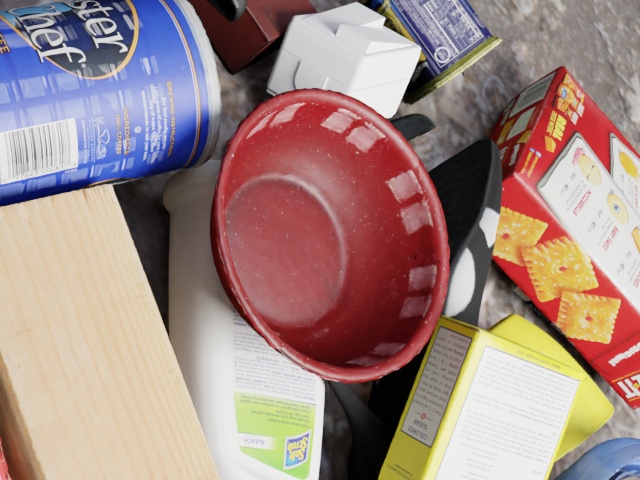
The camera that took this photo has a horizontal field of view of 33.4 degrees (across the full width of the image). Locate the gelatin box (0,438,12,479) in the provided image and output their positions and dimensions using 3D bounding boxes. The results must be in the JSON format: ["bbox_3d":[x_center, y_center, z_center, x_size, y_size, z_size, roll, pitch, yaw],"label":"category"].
[{"bbox_3d":[-0.194,0.116,0.480,0.089,0.073,0.030,-14,81,-39],"label":"gelatin box"}]

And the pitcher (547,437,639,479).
[{"bbox_3d":[0.208,0.219,0.697,0.242,0.149,0.145,14,63,-36],"label":"pitcher"}]

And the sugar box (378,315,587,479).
[{"bbox_3d":[0.081,0.141,0.614,0.093,0.048,0.176,23,90,-30],"label":"sugar box"}]

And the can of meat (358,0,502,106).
[{"bbox_3d":[0.072,-0.151,0.761,0.057,0.102,0.084,-37,94,-10],"label":"can of meat"}]

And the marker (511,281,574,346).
[{"bbox_3d":[0.193,0.068,0.820,0.121,0.020,0.020,42,53,-17],"label":"marker"}]

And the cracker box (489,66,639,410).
[{"bbox_3d":[0.209,-0.003,0.812,0.213,0.072,0.164,46,41,-13],"label":"cracker box"}]

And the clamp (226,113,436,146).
[{"bbox_3d":[0.019,-0.037,0.719,0.171,0.039,0.120,2,66,-34],"label":"clamp"}]

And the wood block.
[{"bbox_3d":[-0.124,0.088,0.532,0.090,0.090,0.206,-16,83,-40],"label":"wood block"}]

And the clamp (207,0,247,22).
[{"bbox_3d":[-0.124,-0.216,0.658,0.164,0.036,0.210,5,63,-9],"label":"clamp"}]

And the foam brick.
[{"bbox_3d":[-0.051,-0.160,0.705,0.052,0.051,0.078,-37,96,-38],"label":"foam brick"}]

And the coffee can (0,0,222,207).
[{"bbox_3d":[-0.137,-0.073,0.562,0.140,0.103,0.103,-17,83,-30],"label":"coffee can"}]

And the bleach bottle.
[{"bbox_3d":[-0.045,0.087,0.610,0.102,0.068,0.251,14,67,-32],"label":"bleach bottle"}]

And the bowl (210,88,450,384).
[{"bbox_3d":[-0.004,0.001,0.589,0.161,0.055,0.162,12,71,-37],"label":"bowl"}]
